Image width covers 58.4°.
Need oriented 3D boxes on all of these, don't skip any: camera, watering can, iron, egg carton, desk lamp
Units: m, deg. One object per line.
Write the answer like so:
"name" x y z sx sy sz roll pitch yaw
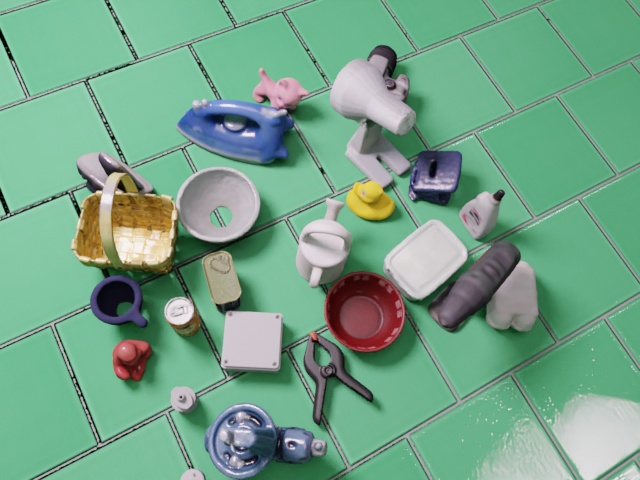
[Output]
"camera" 0.146 -0.381 1.318 0.143 0.101 0.137 23 68 3
"watering can" 0.008 0.003 1.104 0.101 0.194 0.173 -6 70 -8
"iron" -0.185 -0.252 1.210 0.258 0.141 0.118 9 68 -3
"egg carton" 0.387 0.112 1.171 0.107 0.069 0.150 4 69 -4
"desk lamp" 0.116 -0.247 1.202 0.118 0.213 0.203 -39 77 -18

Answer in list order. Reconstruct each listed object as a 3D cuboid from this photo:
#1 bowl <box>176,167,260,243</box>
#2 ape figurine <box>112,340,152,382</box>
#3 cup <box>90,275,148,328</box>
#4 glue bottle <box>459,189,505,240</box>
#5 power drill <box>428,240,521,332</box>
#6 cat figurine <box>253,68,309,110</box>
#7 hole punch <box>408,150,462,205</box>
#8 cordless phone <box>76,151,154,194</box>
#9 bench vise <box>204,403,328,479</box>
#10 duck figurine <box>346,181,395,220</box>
"bowl" -0.205 -0.061 1.170 0.167 0.075 0.167 2 69 -5
"ape figurine" -0.345 0.211 1.040 0.078 0.092 0.076 -34 76 -17
"cup" -0.360 0.130 1.068 0.117 0.095 0.092 38 70 9
"glue bottle" 0.341 -0.064 1.178 0.037 0.173 0.078 -29 74 -15
"power drill" 0.280 0.104 1.087 0.075 0.208 0.230 43 71 11
"cat figurine" -0.087 -0.331 1.264 0.127 0.118 0.067 40 70 10
"hole punch" 0.249 -0.140 1.242 0.101 0.091 0.109 14 68 -1
"cordless phone" -0.412 -0.141 1.118 0.147 0.185 0.094 34 69 7
"bench vise" -0.094 0.325 0.955 0.207 0.220 0.121 -10 70 -10
"duck figurine" 0.111 -0.091 1.210 0.104 0.086 0.077 20 68 2
